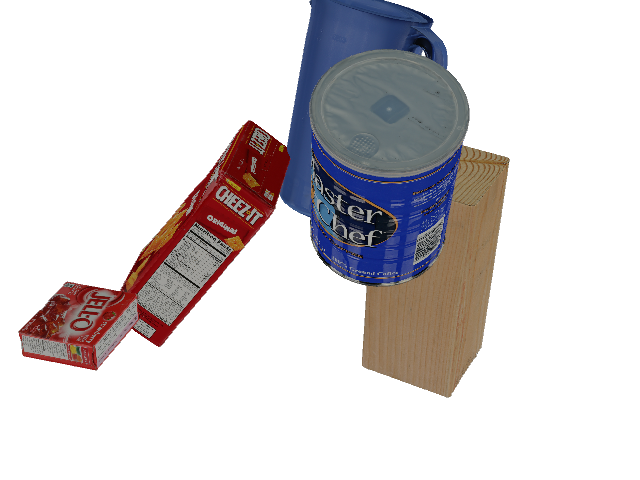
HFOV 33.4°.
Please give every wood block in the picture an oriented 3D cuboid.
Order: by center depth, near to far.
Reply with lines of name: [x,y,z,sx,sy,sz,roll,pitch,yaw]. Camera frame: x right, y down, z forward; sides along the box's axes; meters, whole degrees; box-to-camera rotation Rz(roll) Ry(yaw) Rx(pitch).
wood block: [0.099,0.024,0.943,0.091,0.206,0.090,18,38,22]

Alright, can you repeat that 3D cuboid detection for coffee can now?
coffee can: [0.044,-0.047,0.739,0.103,0.103,0.140,0,-33,0]

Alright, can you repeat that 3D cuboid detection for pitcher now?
pitcher: [0.039,-0.143,1.171,0.145,0.243,0.149,10,20,-9]

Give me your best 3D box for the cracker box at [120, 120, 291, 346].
cracker box: [-0.127,-0.011,1.159,0.072,0.214,0.164,36,24,-12]

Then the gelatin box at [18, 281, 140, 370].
gelatin box: [-0.212,0.074,0.946,0.073,0.030,0.089,9,31,15]
